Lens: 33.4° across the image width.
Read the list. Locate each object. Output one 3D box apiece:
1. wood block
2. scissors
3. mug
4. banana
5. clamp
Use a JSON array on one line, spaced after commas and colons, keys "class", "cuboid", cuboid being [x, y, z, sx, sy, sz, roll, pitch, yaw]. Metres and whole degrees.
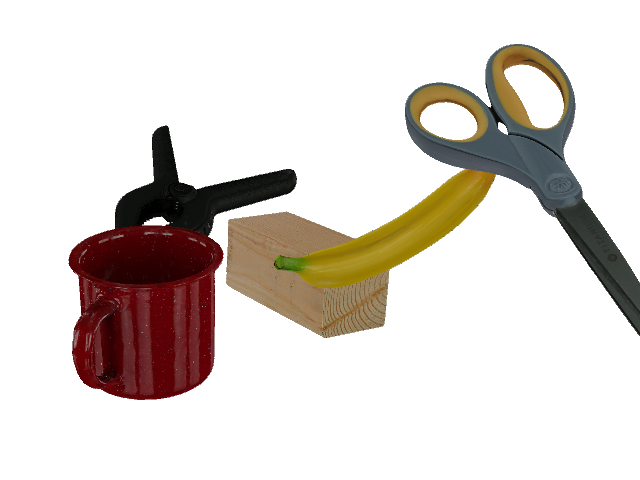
[{"class": "wood block", "cuboid": [-0.019, 0.036, 1.257, 0.090, 0.090, 0.206, -8, 19, -35]}, {"class": "scissors", "cuboid": [0.093, -0.025, 0.510, 0.096, 0.201, 0.016, -7, -42, 6]}, {"class": "mug", "cuboid": [-0.111, 0.049, 0.652, 0.093, 0.081, 0.117, 11, 25, 19]}, {"class": "banana", "cuboid": [0.062, -0.005, 0.892, 0.198, 0.037, 0.069, -27, -22, 9]}, {"class": "clamp", "cuboid": [-0.144, -0.043, 1.045, 0.165, 0.036, 0.209, 24, 42, 22]}]
